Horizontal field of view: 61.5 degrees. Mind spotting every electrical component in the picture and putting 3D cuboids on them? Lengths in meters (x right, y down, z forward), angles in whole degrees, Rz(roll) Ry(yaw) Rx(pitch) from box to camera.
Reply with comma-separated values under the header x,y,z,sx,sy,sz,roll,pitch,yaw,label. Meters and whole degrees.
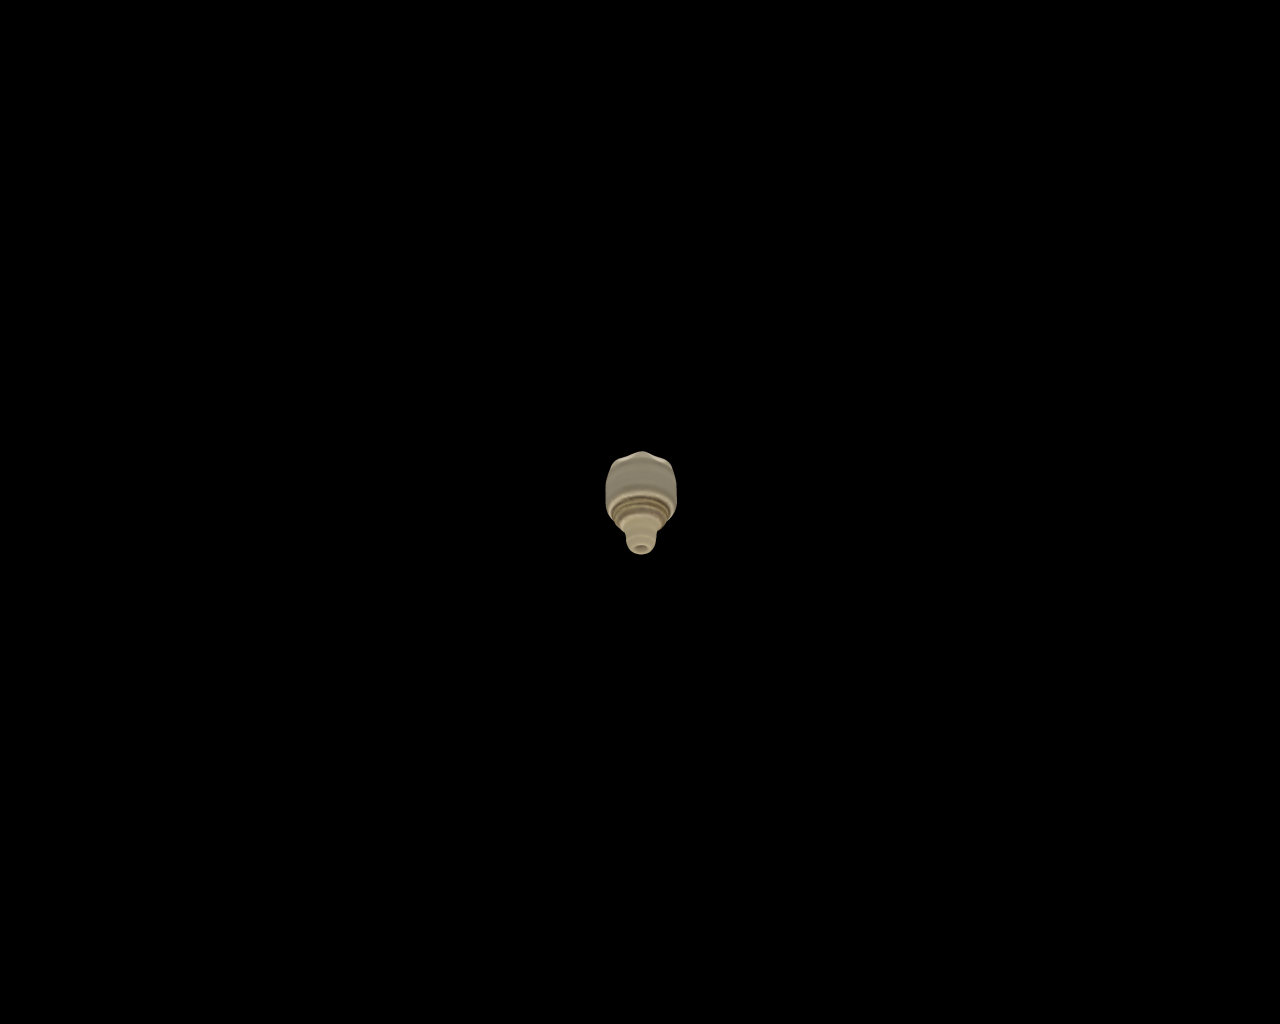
x,y,z,sx,sy,sz,roll,pitch,yaw,label
0.001,-0.003,0.650,0.043,0.062,0.043,0,-35,0,electrical component
